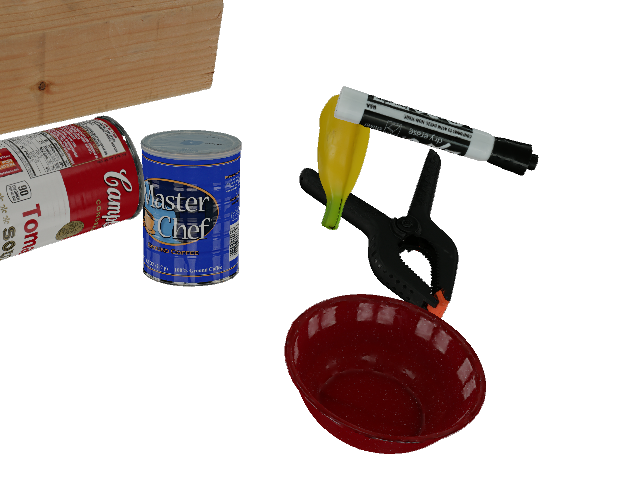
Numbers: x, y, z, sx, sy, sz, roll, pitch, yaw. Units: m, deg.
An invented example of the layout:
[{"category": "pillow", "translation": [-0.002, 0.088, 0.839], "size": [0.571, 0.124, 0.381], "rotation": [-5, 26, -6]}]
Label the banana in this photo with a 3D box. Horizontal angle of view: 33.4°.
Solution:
[{"category": "banana", "translation": [0.013, -0.080, 0.835], "size": [0.037, 0.070, 0.197], "rotation": [24, 24, -8]}]

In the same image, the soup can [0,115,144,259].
[{"category": "soup can", "translation": [-0.168, -0.032, 0.648], "size": [0.102, 0.068, 0.069], "rotation": [-21, 13, -36]}]

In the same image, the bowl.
[{"category": "bowl", "translation": [0.046, 0.115, 0.846], "size": [0.162, 0.055, 0.162], "rotation": [9, 36, -7]}]

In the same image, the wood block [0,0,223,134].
[{"category": "wood block", "translation": [-0.190, -0.159, 0.843], "size": [0.205, 0.091, 0.090], "rotation": [-18, 49, -33]}]

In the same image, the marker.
[{"category": "marker", "translation": [0.068, -0.062, 0.617], "size": [0.121, 0.020, 0.020], "rotation": [17, -1, -4]}]

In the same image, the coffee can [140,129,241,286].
[{"category": "coffee can", "translation": [-0.134, -0.036, 1.110], "size": [0.103, 0.140, 0.103], "rotation": [2, 19, -1]}]

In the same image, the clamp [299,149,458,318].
[{"category": "clamp", "translation": [0.074, -0.009, 1.106], "size": [0.164, 0.210, 0.036], "rotation": [-5, -36, -15]}]
